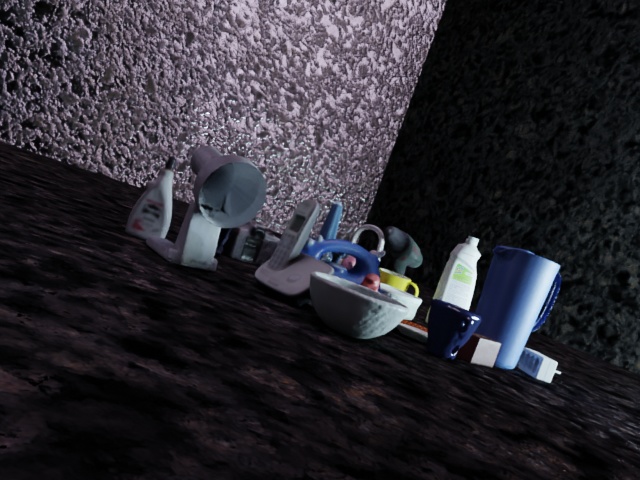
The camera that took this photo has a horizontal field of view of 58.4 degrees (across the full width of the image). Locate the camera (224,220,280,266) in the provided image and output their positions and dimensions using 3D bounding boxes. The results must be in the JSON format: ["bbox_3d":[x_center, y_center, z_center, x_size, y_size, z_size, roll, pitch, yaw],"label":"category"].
[{"bbox_3d":[-0.182,-0.003,1.423,0.144,0.101,0.136,19,2,-43],"label":"camera"}]

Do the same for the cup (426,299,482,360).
[{"bbox_3d":[0.228,0.163,0.997,0.092,0.095,0.117,20,2,-8],"label":"cup"}]

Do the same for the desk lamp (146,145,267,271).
[{"bbox_3d":[-0.201,-0.058,1.002,0.118,0.213,0.202,19,2,-38],"label":"desk lamp"}]

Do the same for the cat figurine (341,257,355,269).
[{"bbox_3d":[0.090,0.087,1.425,0.067,0.118,0.128,21,2,40],"label":"cat figurine"}]

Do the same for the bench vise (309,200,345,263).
[{"bbox_3d":[0.024,0.009,1.424,0.122,0.220,0.207,19,2,-20],"label":"bench vise"}]

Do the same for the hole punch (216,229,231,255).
[{"bbox_3d":[-0.262,-0.024,1.307,0.109,0.091,0.101,20,2,-13],"label":"hole punch"}]

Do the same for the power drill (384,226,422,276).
[{"bbox_3d":[0.210,0.078,1.603,0.075,0.208,0.230,21,2,32],"label":"power drill"}]

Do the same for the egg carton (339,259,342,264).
[{"bbox_3d":[0.044,0.087,1.739,0.150,0.069,0.107,20,2,-10],"label":"egg carton"}]

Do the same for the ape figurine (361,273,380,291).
[{"bbox_3d":[0.090,0.110,1.138,0.077,0.092,0.076,21,2,20],"label":"ape figurine"}]

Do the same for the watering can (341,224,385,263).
[{"bbox_3d":[0.114,0.051,1.569,0.101,0.194,0.173,20,2,4],"label":"watering can"}]

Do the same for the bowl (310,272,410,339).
[{"bbox_3d":[0.051,0.111,0.910,0.167,0.075,0.167,20,2,0],"label":"bowl"}]

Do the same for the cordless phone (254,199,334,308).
[{"bbox_3d":[-0.029,0.020,1.031,0.094,0.185,0.147,18,2,-44],"label":"cordless phone"}]

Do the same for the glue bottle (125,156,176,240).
[{"bbox_3d":[-0.320,-0.084,1.132,0.078,0.173,0.037,20,2,-10],"label":"glue bottle"}]

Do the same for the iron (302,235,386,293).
[{"bbox_3d":[0.026,0.058,1.212,0.259,0.141,0.118,19,2,-30],"label":"iron"}]
